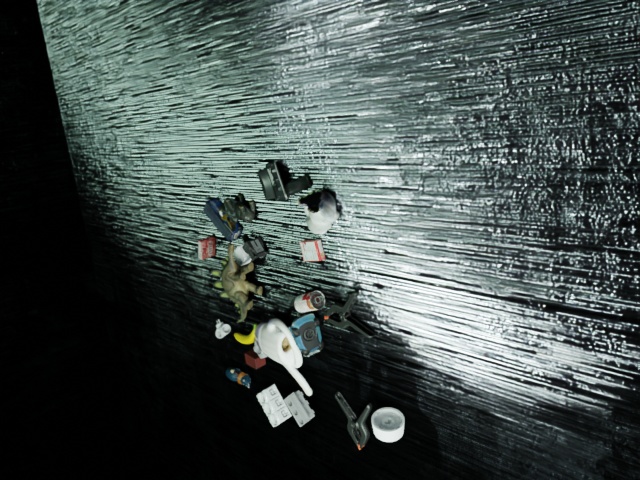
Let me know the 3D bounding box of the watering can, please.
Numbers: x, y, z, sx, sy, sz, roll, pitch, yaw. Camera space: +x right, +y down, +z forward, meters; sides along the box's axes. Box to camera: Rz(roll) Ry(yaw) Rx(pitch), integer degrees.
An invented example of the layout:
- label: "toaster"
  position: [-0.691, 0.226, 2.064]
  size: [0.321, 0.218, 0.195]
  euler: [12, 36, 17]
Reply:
- label: "watering can"
  position: [-0.143, 0.445, 2.013]
  size: [0.225, 0.105, 0.342]
  euler: [11, 125, 48]

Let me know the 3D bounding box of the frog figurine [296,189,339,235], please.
- label: "frog figurine"
  position: [0.005, -0.086, 1.704]
  size: [0.138, 0.125, 0.156]
  euler: [11, 149, 35]
